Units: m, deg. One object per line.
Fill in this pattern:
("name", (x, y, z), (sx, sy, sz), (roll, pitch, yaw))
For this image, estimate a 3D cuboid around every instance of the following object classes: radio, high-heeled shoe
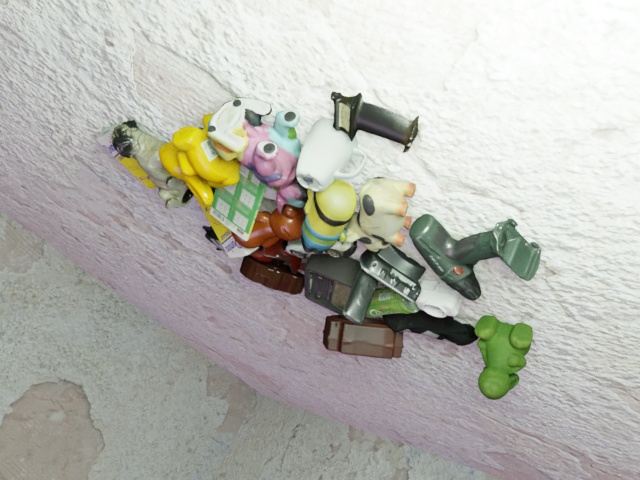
("radio", (0.030, 0.106, 1.350), (0.131, 0.073, 0.229), (24, 154, 9))
("high-heeled shoe", (0.268, 0.198, 1.328), (0.145, 0.086, 0.249), (7, -172, -33))

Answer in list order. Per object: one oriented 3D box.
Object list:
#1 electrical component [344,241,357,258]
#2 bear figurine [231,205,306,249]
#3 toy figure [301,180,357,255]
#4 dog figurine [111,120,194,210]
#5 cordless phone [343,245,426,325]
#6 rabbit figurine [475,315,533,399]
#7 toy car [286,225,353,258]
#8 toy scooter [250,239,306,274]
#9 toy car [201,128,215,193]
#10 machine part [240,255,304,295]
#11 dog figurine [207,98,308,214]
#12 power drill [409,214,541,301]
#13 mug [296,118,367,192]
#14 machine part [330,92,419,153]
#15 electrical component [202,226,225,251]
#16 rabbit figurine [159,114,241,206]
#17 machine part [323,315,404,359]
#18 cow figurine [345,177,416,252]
("electrical component", (0.048, 0.012, 1.214), (0.063, 0.021, 0.094), (32, 155, -7))
("bear figurine", (-0.102, -0.050, 1.174), (0.196, 0.132, 0.120), (-17, 134, 33))
("toy figure", (0.015, -0.038, 0.964), (0.089, 0.082, 0.180), (62, 147, 30))
("dog figurine", (-0.375, -0.168, 1.219), (0.191, 0.121, 0.172), (32, 141, 12))
("cordless phone", (0.133, 0.112, 1.129), (0.146, 0.184, 0.089), (34, 150, -13))
("rabbit figurine", (0.391, 0.275, 1.193), (0.121, 0.170, 0.158), (15, 151, 26))
("toy car", (-0.002, -0.004, 1.175), (0.202, 0.073, 0.056), (-3, 145, 47))
("toy scooter", (-0.098, 0.033, 1.347), (0.184, 0.075, 0.135), (7, 151, 31))
("toy car", (-0.234, -0.154, 1.139), (0.089, 0.053, 0.202), (9, 144, 12))
("machine part", (-0.124, 0.091, 1.409), (0.179, 0.056, 0.179), (21, -178, -1))
("dog figurine", (-0.093, -0.139, 0.976), (0.192, 0.108, 0.219), (19, 156, 16))
("power drill", (0.284, 0.033, 0.965), (0.232, 0.086, 0.207), (42, 159, -22))
("mug", (0.015, -0.128, 0.882), (0.110, 0.107, 0.080), (27, 156, 7))
("machine part", (0.081, -0.176, 0.810), (0.139, 0.039, 0.084), (21, 146, 18))
("electrical component", (-0.272, -0.014, 1.459), (0.075, 0.048, 0.119), (10, 149, 33))
("rabbit figurine", (-0.230, -0.154, 1.027), (0.173, 0.122, 0.162), (-1, 132, 35))
("machine part", (0.113, 0.253, 1.433), (0.201, 0.087, 0.201), (6, 177, -4))
("cow figurine", (0.102, -0.040, 0.987), (0.127, 0.085, 0.194), (21, 152, 15))
